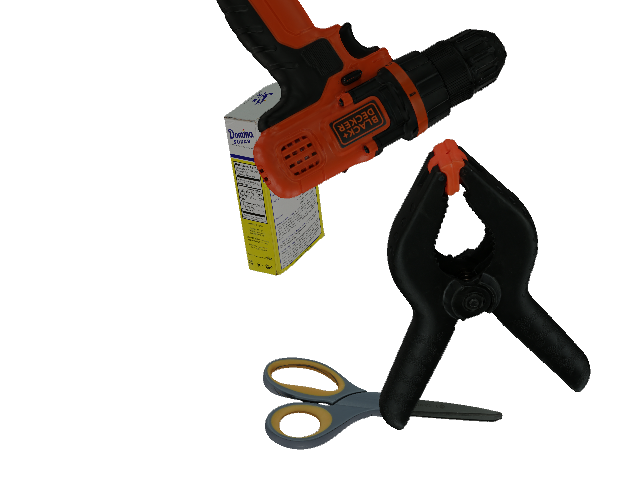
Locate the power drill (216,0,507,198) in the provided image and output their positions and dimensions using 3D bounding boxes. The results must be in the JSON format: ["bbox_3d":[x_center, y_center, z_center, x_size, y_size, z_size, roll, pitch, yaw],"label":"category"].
[{"bbox_3d":[0.009,-0.144,0.692,0.184,0.187,0.057,-30,4,-11],"label":"power drill"}]

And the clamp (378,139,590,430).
[{"bbox_3d":[0.071,0.032,0.576,0.120,0.171,0.039,-23,26,1],"label":"clamp"}]

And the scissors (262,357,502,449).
[{"bbox_3d":[0.042,0.148,0.879,0.202,0.016,0.096,16,46,11],"label":"scissors"}]

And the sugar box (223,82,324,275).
[{"bbox_3d":[-0.045,-0.062,1.077,0.048,0.176,0.093,10,34,31],"label":"sugar box"}]

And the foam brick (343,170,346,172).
[{"bbox_3d":[0.004,-0.122,1.299,0.078,0.053,0.051,12,31,18],"label":"foam brick"}]
